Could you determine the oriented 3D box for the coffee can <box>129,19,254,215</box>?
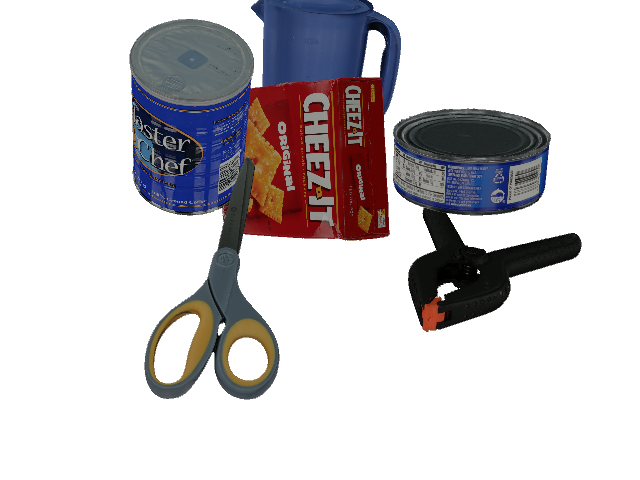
[{"bbox_3d":[-0.114,-0.106,0.932,0.102,0.103,0.140,0,-40,-9],"label":"coffee can"}]

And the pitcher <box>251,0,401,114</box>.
[{"bbox_3d":[-0.002,-0.181,1.318,0.144,0.243,0.149,-10,29,-28],"label":"pitcher"}]

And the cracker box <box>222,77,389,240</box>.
[{"bbox_3d":[-0.025,-0.086,1.146,0.071,0.164,0.214,-8,8,-39],"label":"cracker box"}]

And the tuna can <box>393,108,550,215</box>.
[{"bbox_3d":[0.083,-0.045,0.592,0.086,0.034,0.086,0,24,0],"label":"tuna can"}]

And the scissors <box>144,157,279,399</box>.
[{"bbox_3d":[-0.051,0.029,0.735,0.096,0.201,0.016,21,-34,11],"label":"scissors"}]

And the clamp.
[{"bbox_3d":[0.135,0.021,1.017,0.165,0.036,0.209,19,34,29],"label":"clamp"}]
